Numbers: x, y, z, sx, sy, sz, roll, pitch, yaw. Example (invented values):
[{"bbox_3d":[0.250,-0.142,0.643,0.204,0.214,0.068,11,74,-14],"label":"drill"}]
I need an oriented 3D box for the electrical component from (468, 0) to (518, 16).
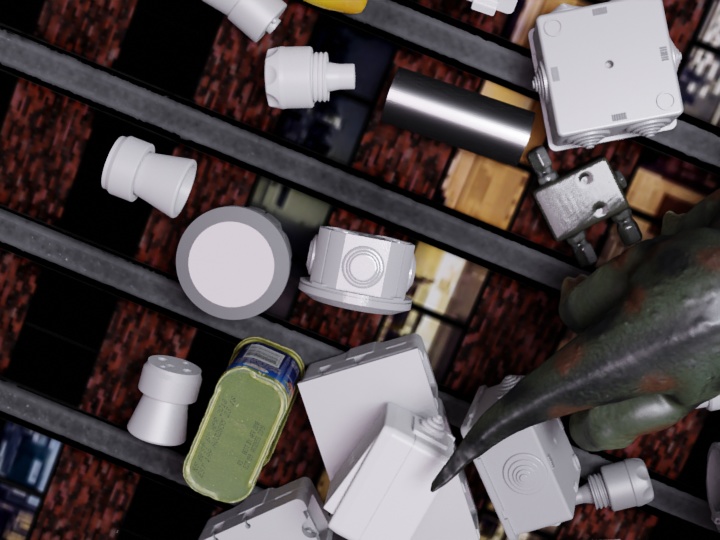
[{"bbox_3d":[0.056,-0.220,0.717,0.121,0.063,0.078,19,140,0],"label":"electrical component"}]

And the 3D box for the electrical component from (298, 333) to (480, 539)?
[{"bbox_3d":[0.023,0.132,0.781,0.089,0.061,0.150,-17,97,6],"label":"electrical component"}]

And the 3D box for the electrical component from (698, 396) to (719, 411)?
[{"bbox_3d":[0.247,0.081,0.770,0.078,0.040,0.040,-10,98,5],"label":"electrical component"}]

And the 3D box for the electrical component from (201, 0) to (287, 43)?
[{"bbox_3d":[-0.084,-0.191,0.748,0.065,0.044,0.044,41,99,-8],"label":"electrical component"}]

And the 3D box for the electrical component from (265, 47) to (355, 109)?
[{"bbox_3d":[-0.035,-0.135,0.752,0.062,0.043,0.043,-1,99,2],"label":"electrical component"}]

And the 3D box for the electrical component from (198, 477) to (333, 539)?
[{"bbox_3d":[-0.070,0.197,0.800,0.089,0.055,0.050,-25,97,7],"label":"electrical component"}]

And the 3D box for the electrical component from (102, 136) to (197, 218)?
[{"bbox_3d":[-0.151,-0.067,0.769,0.055,0.045,0.045,21,100,1],"label":"electrical component"}]

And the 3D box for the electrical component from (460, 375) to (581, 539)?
[{"bbox_3d":[0.116,0.127,0.757,0.048,0.100,0.099,-22,97,19],"label":"electrical component"}]

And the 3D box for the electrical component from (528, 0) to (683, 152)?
[{"bbox_3d":[0.166,-0.134,0.729,0.100,0.048,0.099,-10,86,5],"label":"electrical component"}]

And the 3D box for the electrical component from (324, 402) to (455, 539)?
[{"bbox_3d":[0.022,0.133,0.717,0.061,0.061,0.096,28,100,-1],"label":"electrical component"}]

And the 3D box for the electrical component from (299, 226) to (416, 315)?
[{"bbox_3d":[0.000,0.000,0.754,0.080,0.080,0.051,11,94,2],"label":"electrical component"}]

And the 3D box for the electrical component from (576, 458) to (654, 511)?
[{"bbox_3d":[0.182,0.160,0.790,0.061,0.035,0.035,-16,98,8],"label":"electrical component"}]

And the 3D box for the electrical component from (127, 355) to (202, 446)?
[{"bbox_3d":[-0.144,0.096,0.795,0.045,0.045,0.055,17,99,1],"label":"electrical component"}]

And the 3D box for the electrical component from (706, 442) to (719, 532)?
[{"bbox_3d":[0.285,0.159,0.724,0.062,0.150,0.089,1,99,3],"label":"electrical component"}]

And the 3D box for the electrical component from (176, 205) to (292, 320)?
[{"bbox_3d":[-0.088,-0.008,0.772,0.080,0.051,0.080,1,99,4],"label":"electrical component"}]
